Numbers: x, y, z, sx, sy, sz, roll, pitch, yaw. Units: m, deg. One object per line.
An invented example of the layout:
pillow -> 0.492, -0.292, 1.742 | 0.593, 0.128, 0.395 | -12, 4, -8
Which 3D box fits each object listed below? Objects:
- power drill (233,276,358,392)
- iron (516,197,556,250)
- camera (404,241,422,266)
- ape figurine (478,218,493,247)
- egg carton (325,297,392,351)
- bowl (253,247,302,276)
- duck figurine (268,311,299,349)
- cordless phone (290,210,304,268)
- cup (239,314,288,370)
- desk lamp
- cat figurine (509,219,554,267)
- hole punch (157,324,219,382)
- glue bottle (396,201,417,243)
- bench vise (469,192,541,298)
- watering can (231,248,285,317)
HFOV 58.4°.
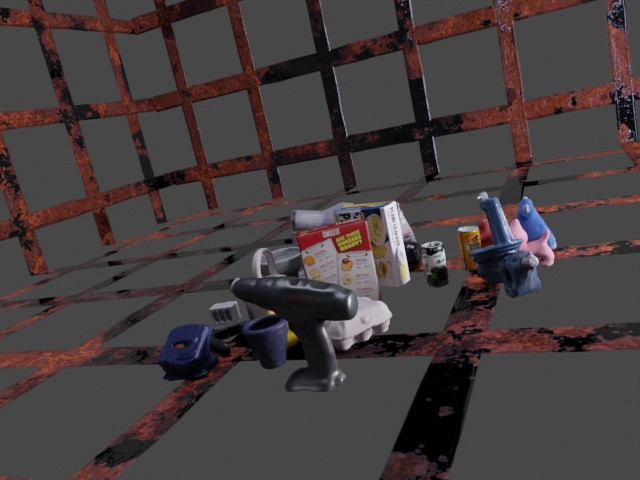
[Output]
power drill -> -0.036, 0.160, 1.016 | 0.229, 0.208, 0.076 | -7, 13, 22
iron -> 0.556, -0.051, 1.534 | 0.118, 0.141, 0.259 | -8, 13, 19
camera -> 0.202, 0.037, 1.590 | 0.136, 0.101, 0.143 | -5, 14, 30
ape figurine -> 0.462, -0.016, 1.588 | 0.078, 0.092, 0.076 | -19, 14, -29
egg carton -> 0.070, 0.171, 1.190 | 0.151, 0.069, 0.107 | -19, 14, -29
bowl -> -0.119, 0.080, 1.776 | 0.167, 0.075, 0.167 | -12, 12, 3
duck figurine -> -0.091, 0.188, 1.235 | 0.077, 0.086, 0.105 | -3, 15, 37
cordless phone -> -0.039, -0.005, 1.818 | 0.147, 0.185, 0.094 | 0, 17, 44
cup -> -0.112, 0.207, 1.148 | 0.117, 0.095, 0.092 | -2, 16, 39
desk lamp -> 0.015, 0.006, 1.649 | 0.203, 0.214, 0.118 | -12, 12, 2
cat figurine -> 0.496, 0.006, 1.394 | 0.127, 0.118, 0.067 | -8, 13, 20
hole punch -> -0.277, 0.234, 1.201 | 0.108, 0.091, 0.101 | -9, 13, 18
glue bottle -> 0.239, -0.028, 1.676 | 0.078, 0.173, 0.037 | -21, 15, -32
bench vise -> 0.410, 0.003, 1.252 | 0.122, 0.220, 0.206 | -19, 14, -28
watering can -> -0.127, 0.116, 1.340 | 0.172, 0.194, 0.101 | -12, 12, 4
